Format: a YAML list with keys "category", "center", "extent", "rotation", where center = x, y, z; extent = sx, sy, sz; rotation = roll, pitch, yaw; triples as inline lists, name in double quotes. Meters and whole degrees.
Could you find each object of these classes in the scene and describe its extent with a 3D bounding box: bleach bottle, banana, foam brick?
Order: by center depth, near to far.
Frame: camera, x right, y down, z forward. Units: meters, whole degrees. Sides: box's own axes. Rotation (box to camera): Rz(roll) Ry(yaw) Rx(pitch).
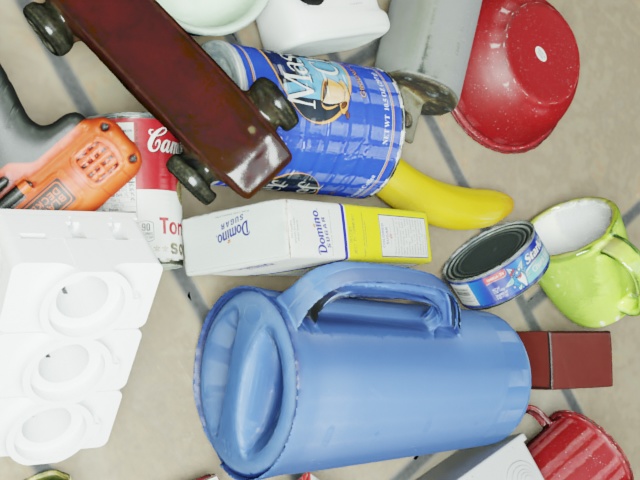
- category: "bleach bottle"
  center: [-0.025, -0.272, 0.830]
  extent: [0.102, 0.068, 0.251]
  rotation: [-14, 90, -34]
- category: "banana"
  center: [0.087, -0.049, 0.891]
  extent: [0.197, 0.037, 0.069]
  rotation: [30, 70, -27]
- category: "foam brick"
  center: [0.214, 0.106, 0.946]
  extent: [0.078, 0.053, 0.051]
  rotation: [3, 83, -33]

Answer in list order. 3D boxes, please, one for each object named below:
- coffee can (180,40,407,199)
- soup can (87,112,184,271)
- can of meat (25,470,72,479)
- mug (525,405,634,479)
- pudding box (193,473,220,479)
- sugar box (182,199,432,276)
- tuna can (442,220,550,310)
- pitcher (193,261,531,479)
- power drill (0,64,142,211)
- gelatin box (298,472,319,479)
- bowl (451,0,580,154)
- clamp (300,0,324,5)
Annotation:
- category: "coffee can"
  center: [-0.023, -0.086, 0.785]
  extent: [0.140, 0.103, 0.103]
  rotation: [3, 83, -33]
- category: "soup can"
  center: [-0.128, -0.031, 0.730]
  extent: [0.068, 0.069, 0.102]
  rotation: [1, 83, -33]
- category: "can of meat"
  center: [-0.191, 0.207, 0.669]
  extent: [0.101, 0.058, 0.084]
  rotation: [-26, 100, -32]
- category: "mug"
  center: [0.197, 0.196, 0.909]
  extent: [0.081, 0.093, 0.117]
  rotation: [-34, 84, -27]
- category: "pudding box"
  center: [-0.094, 0.228, 0.726]
  extent: [0.089, 0.039, 0.113]
  rotation: [-16, 76, -31]
- category: "sugar box"
  center: [-0.005, 0.001, 0.760]
  extent: [0.175, 0.094, 0.048]
  rotation: [7, 76, -54]
- category: "tuna can"
  center: [0.148, 0.021, 0.894]
  extent: [0.086, 0.086, 0.033]
  rotation: [-42, 108, -29]
- category: "pitcher"
  center: [0.043, 0.096, 0.786]
  extent: [0.242, 0.149, 0.145]
  rotation: [4, 82, -36]
- category: "power drill"
  center: [-0.233, -0.056, 0.655]
  extent: [0.184, 0.057, 0.187]
  rotation: [-41, 104, -5]
- category: "gelatin box"
  center: [-0.002, 0.220, 0.783]
  extent: [0.089, 0.030, 0.073]
  rotation: [39, 109, -23]
- category: "bowl"
  center: [0.181, -0.161, 0.955]
  extent: [0.161, 0.055, 0.162]
  rotation: [4, 82, -32]
- category: "clamp"
  center: [-0.050, -0.268, 0.753]
  extent: [0.209, 0.036, 0.164]
  rotation: [28, 58, -16]
